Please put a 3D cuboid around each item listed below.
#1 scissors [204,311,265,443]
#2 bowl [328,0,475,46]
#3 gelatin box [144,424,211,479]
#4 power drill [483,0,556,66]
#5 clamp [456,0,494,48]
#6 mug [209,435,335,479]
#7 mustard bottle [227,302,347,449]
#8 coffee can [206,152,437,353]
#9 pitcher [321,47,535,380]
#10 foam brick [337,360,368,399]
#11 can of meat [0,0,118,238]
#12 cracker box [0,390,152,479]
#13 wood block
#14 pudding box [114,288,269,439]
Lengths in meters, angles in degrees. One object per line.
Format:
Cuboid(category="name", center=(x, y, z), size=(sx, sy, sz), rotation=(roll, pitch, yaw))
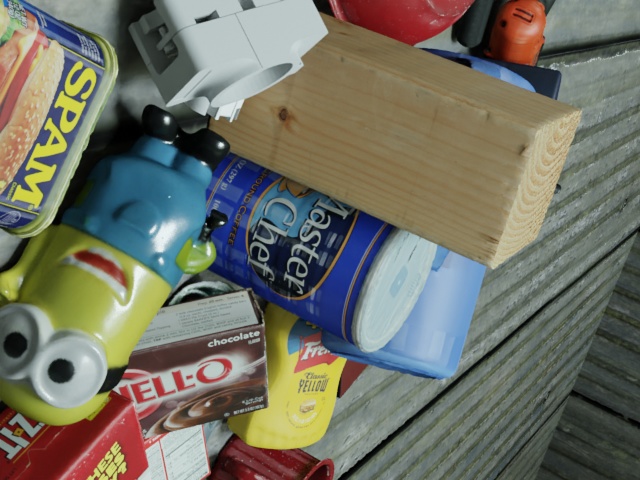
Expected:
Cuboid(category="scissors", center=(-0.101, 0.149, 0.837), size=(0.096, 0.016, 0.202), rotation=(3, 111, -66))
Cuboid(category="bowl", center=(0.073, -0.204, 0.738), size=(0.161, 0.055, 0.162), rotation=(-23, 122, -45))
Cuboid(category="gelatin box", center=(-0.119, 0.156, 0.767), size=(0.073, 0.030, 0.089), rotation=(-34, 142, -30))
Cuboid(category="power drill", center=(0.222, -0.241, 1.069), size=(0.187, 0.057, 0.184), rotation=(-64, 172, -10))
Cuboid(category="clamp", center=(0.154, -0.253, 0.934), size=(0.171, 0.039, 0.120), rotation=(76, 35, -74))
Cuboid(category="mug", center=(-0.049, 0.213, 0.933), size=(0.093, 0.082, 0.117), rotation=(-61, 158, -7))
Cuboid(category="mustard bottle", center=(-0.010, 0.081, 0.904), size=(0.096, 0.058, 0.192), rotation=(5, 109, -42))
Cuboid(category="coffee can", center=(-0.005, 0.001, 0.726), size=(0.102, 0.140, 0.103), rotation=(-48, 152, -35))
Cuboid(category="pitcher", center=(0.080, -0.020, 0.826), size=(0.149, 0.145, 0.243), rotation=(25, 76, -53))
Cuboid(category="foam brick", center=(0.019, 0.098, 0.999), size=(0.078, 0.053, 0.051), rotation=(-47, 152, -37))
Cuboid(category="can of meat", center=(-0.146, -0.059, 0.462), size=(0.102, 0.057, 0.083), rotation=(-65, 156, 1))
Cuboid(category="cracker box", center=(-0.175, 0.201, 0.655), size=(0.164, 0.072, 0.214), rotation=(-49, 152, -35))
Cuboid(category="wood block", center=(0.043, -0.071, 0.669), size=(0.090, 0.206, 0.091), rotation=(-25, 135, -58))
Cuboid(category="pudding box", center=(-0.091, 0.082, 0.683), size=(0.113, 0.039, 0.090), rotation=(-14, 139, -13))
